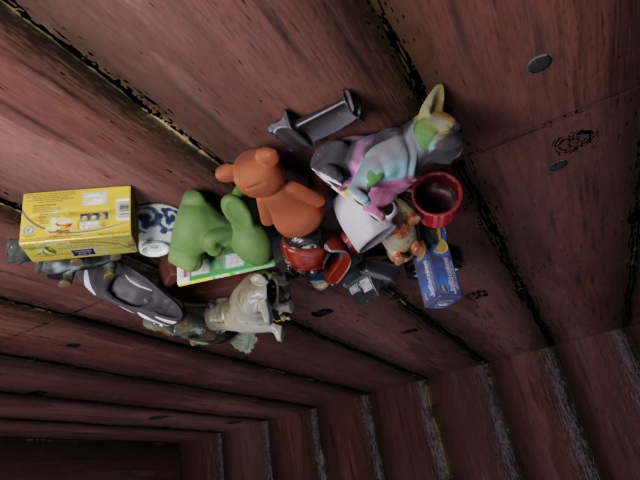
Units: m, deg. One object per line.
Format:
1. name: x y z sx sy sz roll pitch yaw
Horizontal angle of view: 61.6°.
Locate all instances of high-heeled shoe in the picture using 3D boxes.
1. high-heeled shoe: -0.372 0.090 1.029 0.248 0.086 0.145 34 167 -27

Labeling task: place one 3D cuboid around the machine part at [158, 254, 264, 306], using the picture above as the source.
1. machine part: -0.233 0.066 1.138 0.201 0.087 0.201 2 152 -26

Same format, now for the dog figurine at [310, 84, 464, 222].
1. dog figurine: 0.112 -0.147 0.836 0.219 0.192 0.108 -49 145 -1

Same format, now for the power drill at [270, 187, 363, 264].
1. power drill: -0.002 -0.003 1.080 0.232 0.086 0.207 -34 146 27

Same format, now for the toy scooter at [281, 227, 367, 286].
1. toy scooter: 0.005 0.033 1.008 0.184 0.075 0.135 -2 129 -27

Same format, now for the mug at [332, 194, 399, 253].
1. mug: 0.077 -0.049 0.940 0.109 0.107 0.081 -46 165 33

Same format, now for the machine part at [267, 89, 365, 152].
1. machine part: -0.004 -0.174 0.798 0.139 0.039 0.084 -19 147 20

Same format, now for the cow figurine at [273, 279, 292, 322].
1. cow figurine: -0.104 0.174 1.386 0.068 0.098 0.167 -12 154 -13

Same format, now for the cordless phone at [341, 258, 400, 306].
1. cordless phone: 0.150 0.064 1.237 0.184 0.089 0.146 -28 173 -29

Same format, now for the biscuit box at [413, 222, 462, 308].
1. biscuit box: 0.236 0.041 1.126 0.059 0.203 0.062 5 149 -24

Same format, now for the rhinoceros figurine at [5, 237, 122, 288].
1. rhinoceros figurine: -0.447 0.020 0.953 0.190 0.112 0.073 -2 138 -42

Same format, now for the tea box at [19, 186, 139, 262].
1. tea box: -0.390 -0.027 0.881 0.170 0.098 0.068 -5 152 -8

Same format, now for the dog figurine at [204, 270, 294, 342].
1. dog figurine: -0.169 0.127 1.096 0.191 0.121 0.172 -1 123 18

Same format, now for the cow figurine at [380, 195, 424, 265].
1. cow figurine: 0.149 -0.017 1.078 0.085 0.127 0.194 -25 142 -2

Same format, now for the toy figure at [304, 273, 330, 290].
1. toy figure: -0.005 0.087 1.298 0.064 0.058 0.154 24 163 18

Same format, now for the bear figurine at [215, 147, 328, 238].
1. bear figurine: -0.074 -0.093 0.879 0.120 0.132 0.195 -24 132 21

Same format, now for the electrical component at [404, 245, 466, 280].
1. electrical component: 0.276 0.055 1.332 0.134 0.058 0.115 14 143 -39

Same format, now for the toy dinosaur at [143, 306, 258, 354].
1. toy dinosaur: -0.273 0.193 1.271 0.192 0.131 0.404 1 167 24

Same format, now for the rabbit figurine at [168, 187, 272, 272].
1. rabbit figurine: -0.160 -0.020 0.944 0.170 0.121 0.159 17 114 -1
